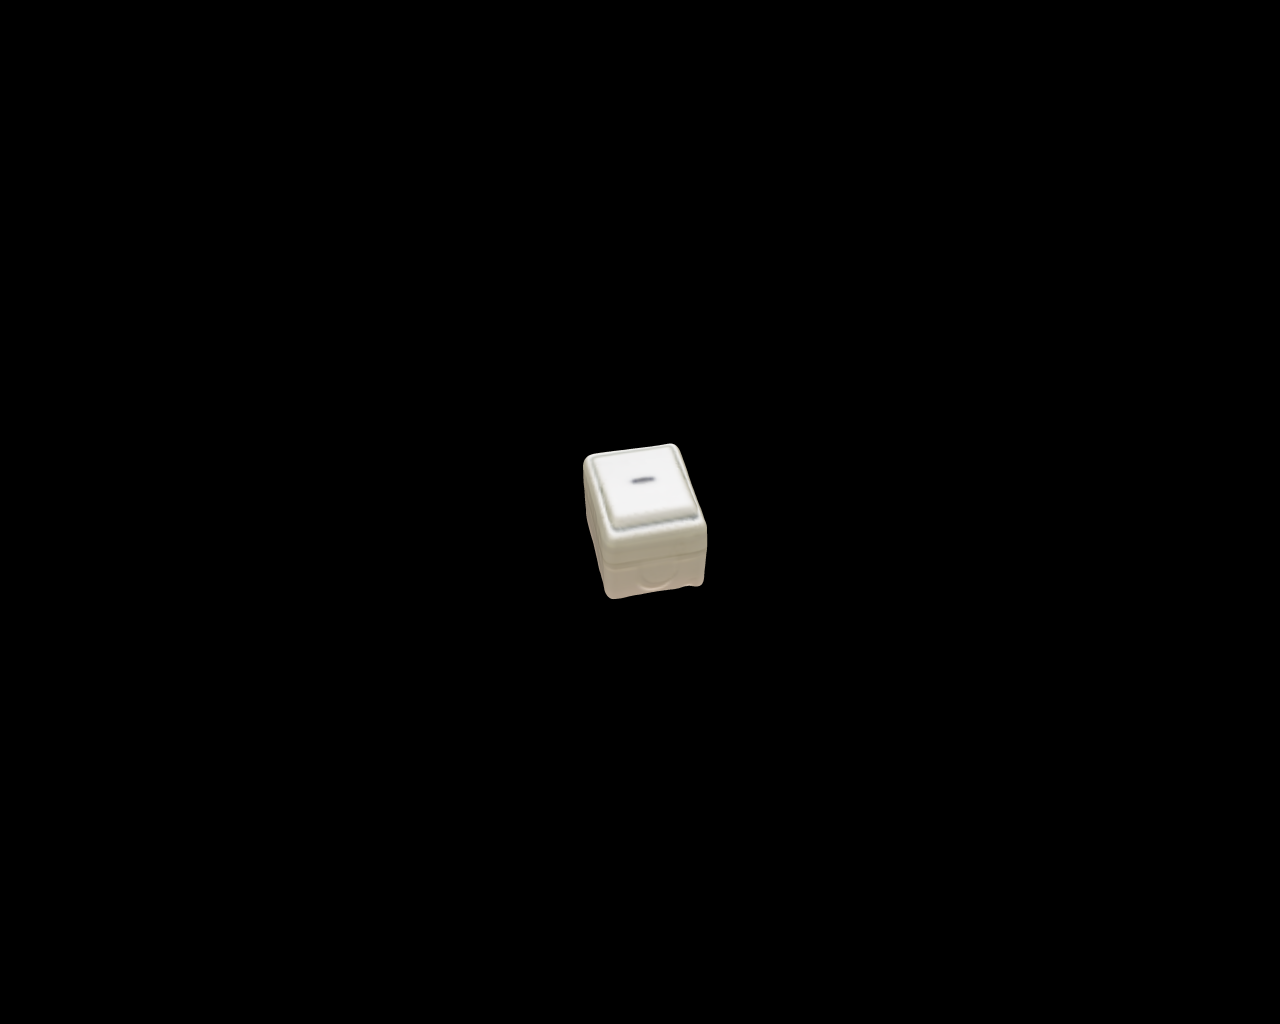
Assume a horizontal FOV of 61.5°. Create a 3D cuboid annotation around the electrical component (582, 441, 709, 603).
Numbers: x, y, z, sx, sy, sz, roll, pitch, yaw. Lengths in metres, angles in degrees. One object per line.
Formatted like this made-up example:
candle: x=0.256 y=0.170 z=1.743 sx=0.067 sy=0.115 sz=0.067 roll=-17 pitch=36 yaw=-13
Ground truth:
electrical component: x=0.001 y=-0.003 z=0.650 sx=0.062 sy=0.061 sz=0.096 roll=-8 pitch=44 yaw=-8
